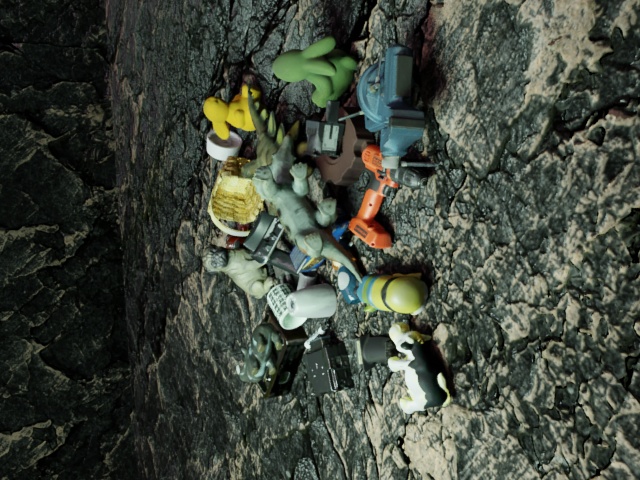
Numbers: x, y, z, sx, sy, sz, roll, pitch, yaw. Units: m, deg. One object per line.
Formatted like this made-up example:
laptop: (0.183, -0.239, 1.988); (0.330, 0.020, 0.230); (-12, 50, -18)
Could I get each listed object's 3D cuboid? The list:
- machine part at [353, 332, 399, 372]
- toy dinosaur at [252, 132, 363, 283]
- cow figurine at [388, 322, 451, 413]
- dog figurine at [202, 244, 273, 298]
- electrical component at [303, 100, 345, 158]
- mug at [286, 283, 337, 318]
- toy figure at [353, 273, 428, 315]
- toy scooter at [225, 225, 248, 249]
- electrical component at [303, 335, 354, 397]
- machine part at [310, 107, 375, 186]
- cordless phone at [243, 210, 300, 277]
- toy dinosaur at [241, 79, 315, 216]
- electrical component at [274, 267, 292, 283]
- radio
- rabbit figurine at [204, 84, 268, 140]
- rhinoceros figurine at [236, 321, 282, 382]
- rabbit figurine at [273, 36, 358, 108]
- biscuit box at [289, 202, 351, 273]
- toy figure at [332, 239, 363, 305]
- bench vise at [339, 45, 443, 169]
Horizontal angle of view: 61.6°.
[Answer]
machine part: (0.116, 0.234, 1.135); (0.139, 0.039, 0.084); (-30, 59, 56)
toy dinosaur: (-0.035, -0.050, 1.166); (0.405, 0.131, 0.192); (62, 174, 16)
cow figurine: (0.184, 0.231, 1.002); (0.098, 0.068, 0.167); (-28, 72, 48)
dog figurine: (-0.239, 0.093, 1.511); (0.121, 0.190, 0.172); (-165, 73, -64)
electrical component: (0.010, -0.234, 1.133); (0.048, 0.075, 0.119); (22, 114, 50)
mug: (-0.031, 0.150, 1.288); (0.109, 0.107, 0.081); (-31, 65, 51)
toy figure: (0.131, 0.106, 1.055); (0.180, 0.089, 0.082); (3, 102, 54)
toy scooter: (-0.241, 0.031, 1.630); (0.135, 0.075, 0.184); (-49, 49, 48)
electrical component: (0.015, 0.296, 1.272); (0.115, 0.058, 0.134); (-35, 64, 50)
machine part: (0.047, -0.209, 1.195); (0.179, 0.056, 0.179); (6, 98, 55)
cordless phone: (-0.093, 0.010, 1.407); (0.184, 0.088, 0.146); (22, 77, 29)
toy dinosaur: (-0.112, -0.223, 1.399); (0.472, 0.105, 0.198); (56, 128, 26)
electrical component: (-0.102, 0.074, 1.467); (0.063, 0.021, 0.094); (-40, 58, 50)
radio: (-0.116, 0.310, 1.456); (0.131, 0.073, 0.229); (49, 131, 43)
rabbit figurine: (-0.259, -0.371, 1.543); (0.162, 0.173, 0.122); (-33, 69, 48)
rhinoceros figurine: (-0.166, 0.301, 1.402); (0.112, 0.073, 0.190); (48, 128, 41)
rabbit figurine: (-0.013, -0.367, 1.170); (0.159, 0.170, 0.121); (-8, 86, 57)
biscuit box: (-0.003, -0.004, 1.277); (0.202, 0.059, 0.063); (-56, 46, 42)
toy figure: (0.061, 0.065, 1.192); (0.064, 0.057, 0.154); (-25, 64, 14)
bench vise: (0.128, -0.240, 1.023); (0.241, 0.129, 0.223); (-162, 62, -76)
